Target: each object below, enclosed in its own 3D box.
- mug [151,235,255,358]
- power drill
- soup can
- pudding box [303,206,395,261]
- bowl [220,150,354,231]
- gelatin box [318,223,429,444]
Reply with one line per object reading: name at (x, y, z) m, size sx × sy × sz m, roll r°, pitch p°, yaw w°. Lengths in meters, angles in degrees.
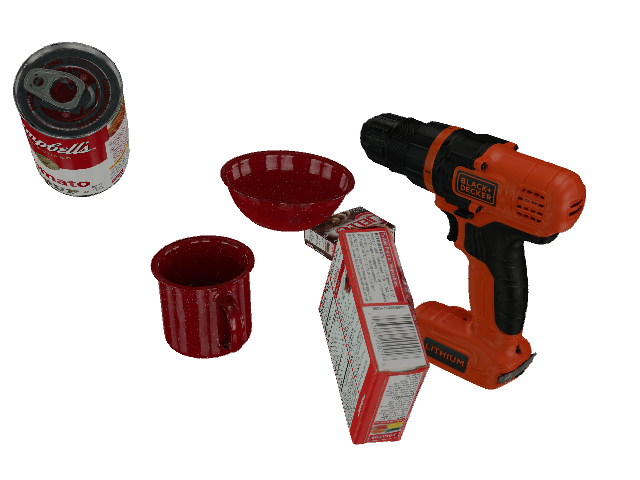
mug at (-0.098, 0.058, 0.963) m, size 0.093 × 0.081 × 0.117 m, roll -18°, pitch 34°, yaw -27°
power drill at (0.102, 0.006, 0.805) m, size 0.185 × 0.188 × 0.057 m, roll 25°, pitch 38°, yaw 36°
soup can at (-0.164, -0.078, 0.715) m, size 0.068 × 0.068 × 0.102 m, roll 0°, pitch -20°, yaw -7°
pudding box at (0.044, -0.009, 1.623) m, size 0.113 × 0.039 × 0.090 m, roll -20°, pitch 31°, yaw -29°
bowl at (-0.041, -0.054, 1.282) m, size 0.162 × 0.055 × 0.162 m, roll 4°, pitch 26°, yaw -2°
gelatin box at (0.026, 0.048, 0.548) m, size 0.030 × 0.089 × 0.073 m, roll -4°, pitch -38°, yaw -13°
